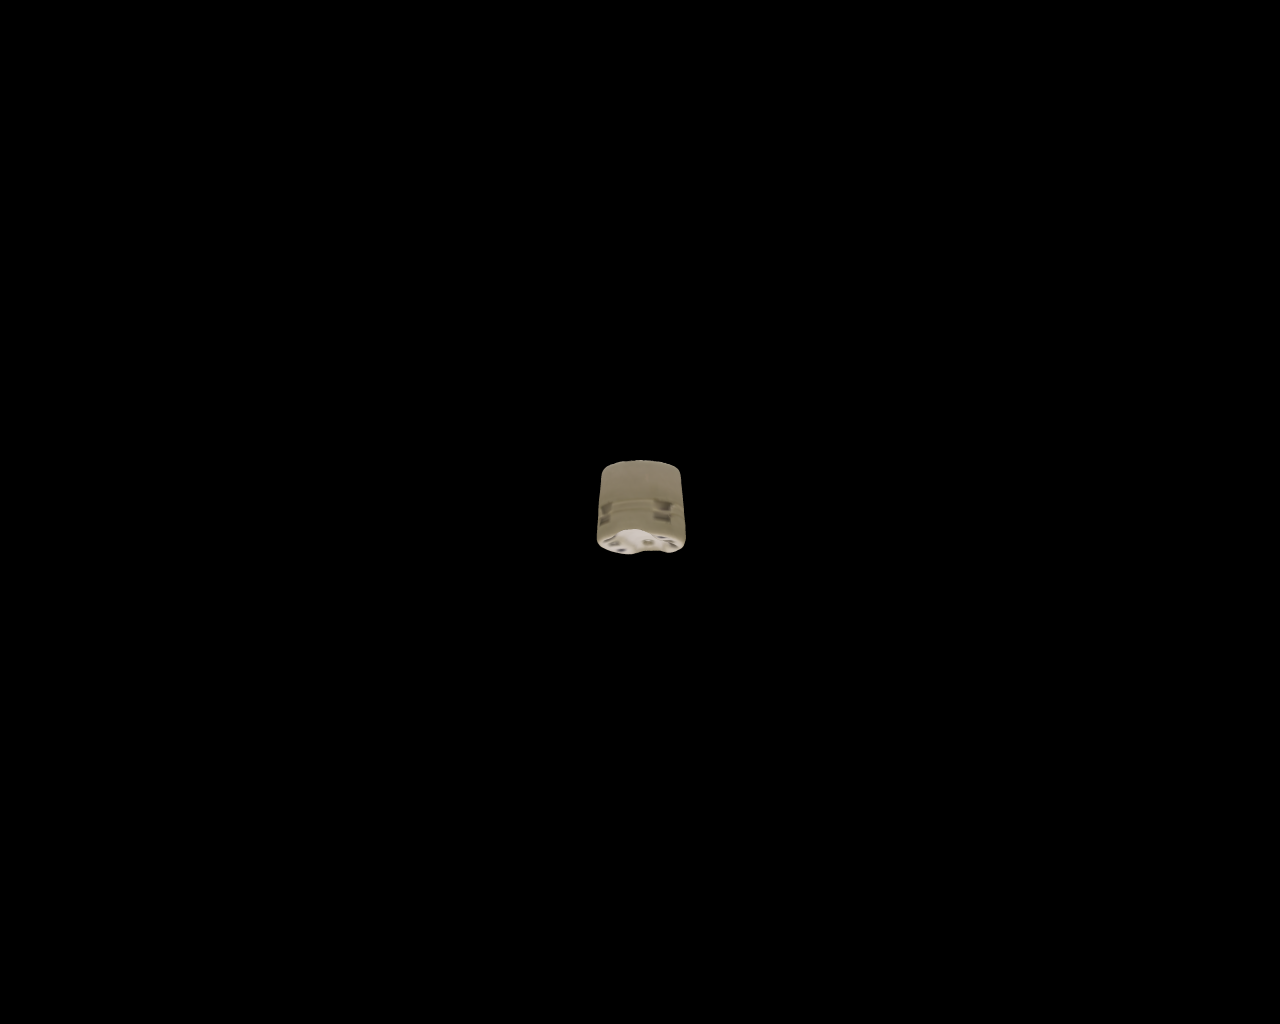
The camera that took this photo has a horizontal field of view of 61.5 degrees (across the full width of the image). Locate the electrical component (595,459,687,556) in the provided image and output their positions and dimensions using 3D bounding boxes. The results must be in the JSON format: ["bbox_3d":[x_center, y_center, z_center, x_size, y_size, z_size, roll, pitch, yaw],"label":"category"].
[{"bbox_3d":[0.001,-0.003,0.650,0.055,0.047,0.055,0,-16,0],"label":"electrical component"}]
